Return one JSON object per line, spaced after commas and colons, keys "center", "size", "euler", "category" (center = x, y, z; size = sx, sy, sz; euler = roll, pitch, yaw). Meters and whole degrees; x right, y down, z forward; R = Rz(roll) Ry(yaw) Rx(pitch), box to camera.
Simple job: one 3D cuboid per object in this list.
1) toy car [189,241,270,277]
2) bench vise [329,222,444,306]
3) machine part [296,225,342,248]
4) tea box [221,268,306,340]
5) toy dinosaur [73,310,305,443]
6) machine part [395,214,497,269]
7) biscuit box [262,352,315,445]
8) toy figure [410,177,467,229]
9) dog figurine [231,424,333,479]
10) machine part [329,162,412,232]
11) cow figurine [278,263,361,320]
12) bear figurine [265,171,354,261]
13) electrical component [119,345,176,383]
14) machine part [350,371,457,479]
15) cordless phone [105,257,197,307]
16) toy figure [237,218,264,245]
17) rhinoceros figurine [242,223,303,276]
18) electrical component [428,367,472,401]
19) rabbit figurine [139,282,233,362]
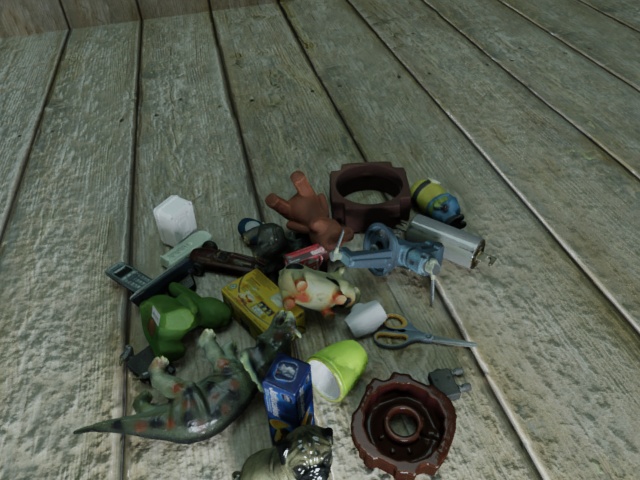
{"center": [-0.208, 0.050, 1.243], "size": [0.202, 0.053, 0.089], "euler": [9, 40, 16], "category": "toy car"}
{"center": [0.140, 0.036, 1.164], "size": [0.240, 0.128, 0.224], "euler": [-2, 30, -27], "category": "bench vise"}
{"center": [-0.003, -0.004, 1.299], "size": [0.139, 0.039, 0.084], "euler": [-13, 38, -9], "category": "machine part"}
{"center": [-0.118, 0.145, 1.114], "size": [0.098, 0.068, 0.170], "euler": [-29, 47, -27], "category": "tea box"}
{"center": [-0.201, 0.277, 0.943], "size": [0.405, 0.131, 0.192], "euler": [-35, 49, -22], "category": "toy dinosaur"}
{"center": [0.288, 0.002, 1.240], "size": [0.244, 0.079, 0.079], "euler": [23, 48, 29], "category": "machine part"}
{"center": [-0.048, 0.268, 0.867], "size": [0.059, 0.202, 0.063], "euler": [16, 46, 19], "category": "biscuit box"}
{"center": [0.291, -0.090, 1.342], "size": [0.089, 0.082, 0.180], "euler": [-13, 44, -13], "category": "toy figure"}
{"center": [-0.062, 0.334, 0.804], "size": [0.172, 0.190, 0.121], "euler": [-5, 41, 1], "category": "dog figurine"}
{"center": [0.126, -0.112, 1.375], "size": [0.202, 0.087, 0.201], "euler": [-4, 41, 2], "category": "machine part"}
{"center": [0.001, 0.099, 1.107], "size": [0.195, 0.085, 0.127], "euler": [18, 25, -31], "category": "cow figurine"}
{"center": [-0.021, -0.048, 1.237], "size": [0.120, 0.131, 0.196], "euler": [-41, 44, 4], "category": "bear figurine"}
{"center": [-0.340, 0.239, 1.041], "size": [0.078, 0.045, 0.102], "euler": [-35, 50, -28], "category": "electrical component"}
{"center": [0.140, 0.313, 0.904], "size": [0.179, 0.056, 0.179], "euler": [-1, 49, 1], "category": "machine part"}
{"center": [-0.381, 0.077, 1.204], "size": [0.184, 0.088, 0.146], "euler": [23, 48, 33], "category": "cordless phone"}
{"center": [-0.137, -0.003, 1.295], "size": [0.155, 0.064, 0.057], "euler": [31, 7, 34], "category": "toy figure"}
{"center": [-0.092, 0.018, 1.175], "size": [0.112, 0.190, 0.073], "euler": [-34, 62, 0], "category": "rhinoceros figurine"}
{"center": [0.227, 0.265, 0.987], "size": [0.094, 0.021, 0.063], "euler": [-12, 42, -8], "category": "electrical component"}
{"center": [-0.269, 0.160, 1.093], "size": [0.170, 0.121, 0.159], "euler": [-2, 20, -40], "category": "rabbit figurine"}
